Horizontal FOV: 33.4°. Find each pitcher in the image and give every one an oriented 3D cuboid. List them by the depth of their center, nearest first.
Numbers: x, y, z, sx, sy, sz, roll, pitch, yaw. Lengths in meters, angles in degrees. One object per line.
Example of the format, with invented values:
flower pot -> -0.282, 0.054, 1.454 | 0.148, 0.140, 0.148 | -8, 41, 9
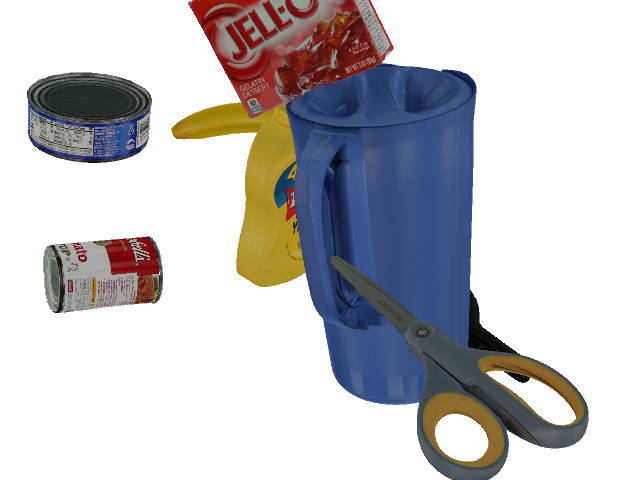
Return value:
pitcher -> 0.046, 0.002, 0.786 | 0.149, 0.243, 0.145 | -12, 27, -11

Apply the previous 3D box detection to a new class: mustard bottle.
mustard bottle -> -0.028, -0.056, 0.967 | 0.058, 0.192, 0.096 | 31, 40, 31

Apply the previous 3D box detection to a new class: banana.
banana -> -0.076, -0.137, 1.259 | 0.198, 0.037, 0.069 | 8, 40, 18

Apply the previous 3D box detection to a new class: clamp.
clamp -> 0.143, 0.091, 1.097 | 0.120, 0.171, 0.039 | 2, -43, -12

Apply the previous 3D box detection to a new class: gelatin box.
gelatin box -> -0.016, -0.116, 0.576 | 0.089, 0.073, 0.030 | -19, 19, 28

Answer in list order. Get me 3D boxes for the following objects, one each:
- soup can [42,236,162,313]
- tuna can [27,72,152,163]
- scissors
soup can -> -0.214, 0.034, 1.049 | 0.102, 0.068, 0.069 | -5, 2, -28
tuna can -> -0.163, -0.087, 0.752 | 0.086, 0.034, 0.086 | 6, 29, -4
scissors -> 0.051, 0.069, 0.593 | 0.202, 0.016, 0.096 | 25, 49, 36
